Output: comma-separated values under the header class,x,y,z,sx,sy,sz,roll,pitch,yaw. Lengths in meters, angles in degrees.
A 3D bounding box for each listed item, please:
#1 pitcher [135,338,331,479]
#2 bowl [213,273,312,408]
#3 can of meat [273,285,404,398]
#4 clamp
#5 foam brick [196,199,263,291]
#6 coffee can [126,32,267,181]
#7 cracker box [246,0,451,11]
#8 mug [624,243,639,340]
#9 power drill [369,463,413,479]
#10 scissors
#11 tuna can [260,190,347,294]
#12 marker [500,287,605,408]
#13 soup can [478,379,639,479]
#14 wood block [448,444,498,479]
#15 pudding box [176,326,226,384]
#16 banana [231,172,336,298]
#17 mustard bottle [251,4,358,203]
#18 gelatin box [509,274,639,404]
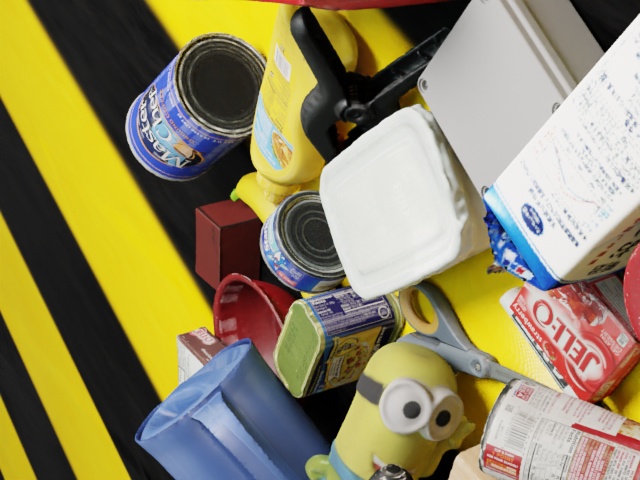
class,x,y,z,sx,sy,sz,roll,pitch,yaw
pitcher,-0.038,0.218,0.946,0.145,0.149,0.243,-35,100,33
bowl,-0.045,0.106,1.054,0.162,0.055,0.162,32,129,50
can of meat,0.014,0.086,0.921,0.057,0.083,0.102,55,144,32
clamp,0.019,-0.114,0.810,0.172,0.120,0.039,120,164,-52
foam brick,-0.094,0.005,1.097,0.053,0.051,0.078,39,134,45
coffee can,-0.117,-0.125,1.030,0.141,0.102,0.103,-27,79,59
cracker box,0.000,-0.202,0.744,0.214,0.163,0.072,21,118,54
mug,0.223,0.032,0.555,0.117,0.081,0.093,51,142,36
power drill,0.085,0.269,0.734,0.188,0.057,0.184,30,124,55
scissors,0.116,0.076,0.815,0.202,0.016,0.096,-6,97,59
tuna can,-0.006,0.001,0.917,0.034,0.085,0.086,-46,63,54
marker,0.164,0.085,0.736,0.121,0.020,0.020,59,146,27
soup can,0.160,0.136,0.680,0.102,0.068,0.068,19,122,26
wood block,0.177,0.228,0.708,0.206,0.090,0.091,47,139,39
pudding box,-0.105,0.154,1.083,0.114,0.039,0.090,38,135,48
banana,-0.030,-0.004,1.008,0.198,0.037,0.069,55,162,33
mustard bottle,-0.022,-0.106,0.923,0.096,0.058,0.192,60,147,36
gelatin box,0.172,0.052,0.699,0.089,0.030,0.073,57,145,29
